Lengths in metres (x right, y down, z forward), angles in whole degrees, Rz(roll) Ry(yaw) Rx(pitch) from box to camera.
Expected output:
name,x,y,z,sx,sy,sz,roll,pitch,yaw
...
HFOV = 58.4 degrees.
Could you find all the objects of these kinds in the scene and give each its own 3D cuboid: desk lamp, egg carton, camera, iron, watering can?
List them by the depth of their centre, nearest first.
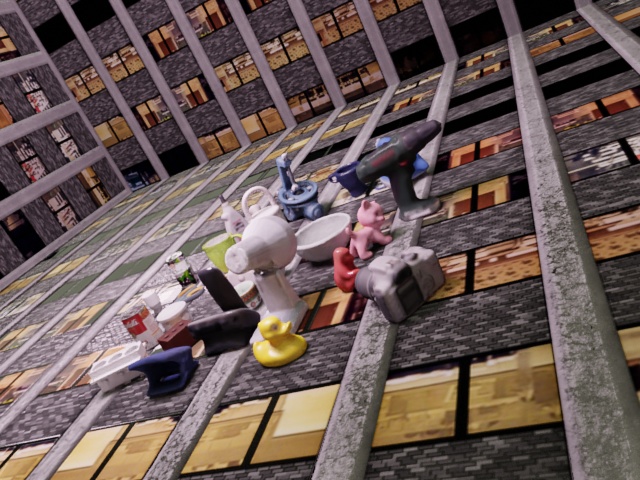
name,x,y,z,sx,sy,sz,roll,pitch,yaw
camera,0.135,0.068,1.072,0.143,0.101,0.136,-36,22,-25
desk lamp,-0.109,0.075,1.189,0.117,0.214,0.203,-17,22,24
egg carton,-0.162,0.083,1.448,0.149,0.069,0.107,-8,27,40
watering can,-0.155,-0.058,1.604,0.172,0.194,0.101,-2,32,49
iron,0.212,-0.244,1.689,0.119,0.142,0.257,-30,20,-9

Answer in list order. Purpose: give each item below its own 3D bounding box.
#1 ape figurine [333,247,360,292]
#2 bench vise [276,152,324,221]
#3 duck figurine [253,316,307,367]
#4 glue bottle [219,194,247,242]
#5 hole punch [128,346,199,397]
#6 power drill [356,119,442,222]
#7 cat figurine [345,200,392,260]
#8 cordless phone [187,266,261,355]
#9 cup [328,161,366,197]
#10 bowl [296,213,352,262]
name,x,y,z,sx,sy,sz,roll,pitch,yaw
ape figurine,0.058,0.057,1.207,0.076,0.092,0.078,-21,21,14
bench vise,-0.097,-0.156,1.736,0.206,0.220,0.122,-5,29,45
duck figurine,-0.086,0.185,1.078,0.104,0.086,0.077,-18,22,22
glue bottle,-0.274,-0.066,1.800,0.037,0.173,0.078,-2,32,49
hole punch,-0.323,0.257,1.185,0.108,0.091,0.101,-18,22,21
power drill,0.213,-0.159,1.379,0.229,0.209,0.075,-18,22,21
cat figurine,0.109,-0.035,1.334,0.128,0.118,0.067,-37,23,-27
cordless phone,-0.225,0.140,1.212,0.147,0.185,0.094,-19,21,19
cup,0.089,-0.175,1.739,0.117,0.095,0.092,-17,22,24
bowl,0.013,0.005,1.416,0.167,0.075,0.167,-23,20,9
